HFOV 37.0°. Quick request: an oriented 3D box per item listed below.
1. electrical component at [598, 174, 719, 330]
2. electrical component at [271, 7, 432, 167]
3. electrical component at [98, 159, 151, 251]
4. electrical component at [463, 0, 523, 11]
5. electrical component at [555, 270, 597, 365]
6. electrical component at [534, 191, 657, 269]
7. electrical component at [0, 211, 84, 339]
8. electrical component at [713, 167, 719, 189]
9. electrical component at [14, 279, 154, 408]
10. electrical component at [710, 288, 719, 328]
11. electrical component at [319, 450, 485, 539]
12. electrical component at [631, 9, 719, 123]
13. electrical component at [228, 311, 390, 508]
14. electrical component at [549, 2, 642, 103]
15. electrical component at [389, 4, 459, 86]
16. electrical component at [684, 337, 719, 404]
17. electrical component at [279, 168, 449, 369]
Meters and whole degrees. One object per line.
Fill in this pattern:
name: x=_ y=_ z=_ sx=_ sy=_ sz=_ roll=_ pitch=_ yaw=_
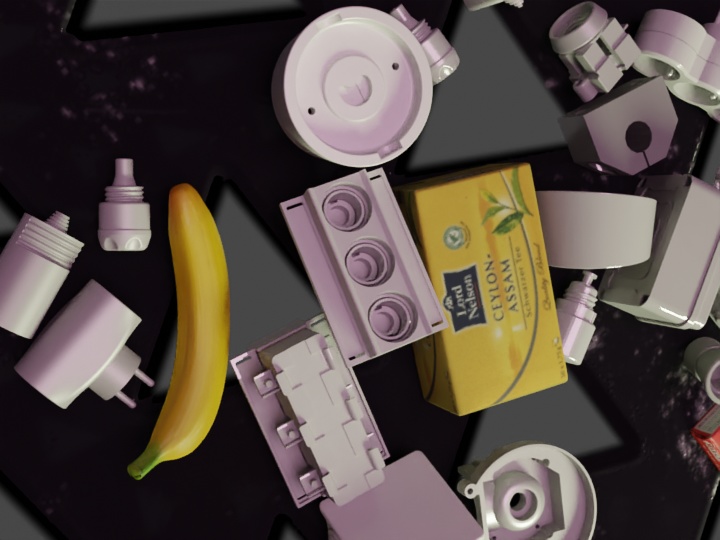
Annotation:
electrical component: x=0.248 y=-0.014 z=0.855 sx=0.057 sy=0.078 sz=0.113 roll=23 pitch=86 yaw=-18
electrical component: x=-0.010 y=-0.126 z=0.756 sx=0.108 sy=0.060 sz=0.108 roll=-2 pitch=95 yaw=-21
electrical component: x=-0.158 y=-0.044 z=0.721 sx=0.035 sy=0.035 sz=0.061 roll=-1 pitch=92 yaw=-21
electrical component: x=0.101 y=-0.237 z=0.789 sx=0.062 sy=0.061 sz=0.096 roll=-35 pitch=105 yaw=-15
electrical component: x=0.167 y=0.038 z=0.848 sx=0.040 sy=0.040 sz=0.078 roll=25 pitch=85 yaw=-21
electrical component: x=0.173 y=-0.036 z=0.815 sx=0.099 sy=0.099 sz=0.064 roll=-8 pitch=103 yaw=-20
electrical component: x=-0.213 y=-0.001 z=0.699 sx=0.043 sy=0.043 sz=0.081 roll=30 pitch=84 yaw=-20
electrical component: x=0.328 y=-0.070 z=0.889 sx=0.048 sy=0.062 sz=0.048 roll=-2 pitch=95 yaw=-21
electrical component: x=-0.174 y=0.060 z=0.719 sx=0.079 sy=0.043 sz=0.077 roll=43 pitch=79 yaw=-19
electrical component: x=0.334 y=0.021 z=0.905 sx=0.080 sy=0.051 sz=0.080 roll=-2 pitch=95 yaw=-21
electrical component: x=0.031 y=0.193 z=0.780 sx=0.100 sy=0.099 sz=0.048 roll=-25 pitch=138 yaw=-18
electrical component: x=0.287 y=-0.174 z=0.870 sx=0.138 sy=0.052 sz=0.073 roll=27 pitch=85 yaw=-20
electrical component: x=-0.030 y=0.102 z=0.766 sx=0.079 sy=0.063 sz=0.121 roll=-27 pitch=103 yaw=-17
electrical component: x=0.179 y=-0.173 z=0.834 sx=0.066 sy=0.048 sz=0.055 roll=-50 pitch=116 yaw=-10
electrical component: x=0.044 y=-0.166 z=0.788 sx=0.035 sy=0.035 sz=0.061 roll=-42 pitch=104 yaw=-13
electrical component: x=0.294 y=0.080 z=0.886 sx=0.044 sy=0.065 sz=0.044 roll=-1 pitch=104 yaw=-4
electrical component: x=0.000 y=0.000 z=0.755 sx=0.079 sy=0.063 sz=0.121 roll=-21 pitch=84 yaw=-17
